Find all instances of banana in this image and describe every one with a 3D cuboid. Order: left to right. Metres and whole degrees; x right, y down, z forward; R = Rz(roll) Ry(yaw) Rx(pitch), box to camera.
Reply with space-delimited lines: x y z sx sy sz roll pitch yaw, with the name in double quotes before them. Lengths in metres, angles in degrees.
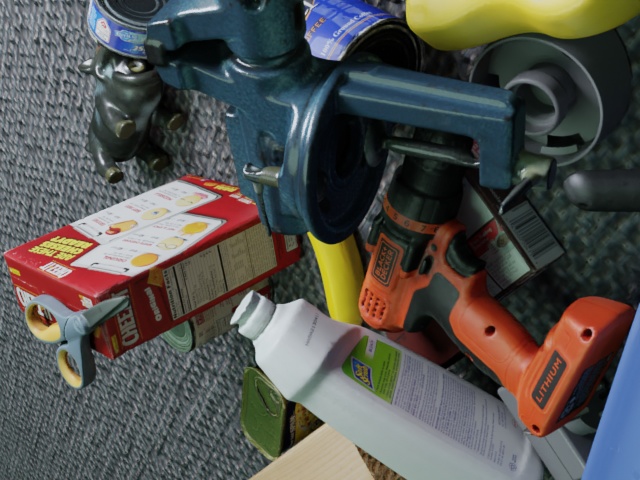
"banana" 0.000 -0.005 0.922 0.070 0.037 0.198 -20 97 62

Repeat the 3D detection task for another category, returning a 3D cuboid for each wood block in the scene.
"wood block" 0.026 0.201 0.915 0.091 0.090 0.206 58 145 11

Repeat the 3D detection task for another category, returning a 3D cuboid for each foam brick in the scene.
"foam brick" 0.097 0.067 0.832 0.053 0.051 0.078 56 145 13

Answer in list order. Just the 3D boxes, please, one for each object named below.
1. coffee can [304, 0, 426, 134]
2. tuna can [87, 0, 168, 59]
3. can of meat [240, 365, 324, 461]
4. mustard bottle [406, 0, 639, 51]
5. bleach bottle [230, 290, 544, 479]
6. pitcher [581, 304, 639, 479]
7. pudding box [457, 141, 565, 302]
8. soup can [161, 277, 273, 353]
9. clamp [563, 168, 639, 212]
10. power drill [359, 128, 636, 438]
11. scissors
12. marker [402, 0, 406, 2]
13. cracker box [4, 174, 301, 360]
"coffee can" -0.008 -0.138 0.784 0.140 0.102 0.103 34 136 34
"tuna can" -0.163 -0.203 0.953 0.086 0.086 0.034 48 141 20
"can of meat" -0.025 0.147 1.014 0.057 0.083 0.102 37 139 32
"mustard bottle" 0.138 -0.159 0.598 0.058 0.096 0.192 31 164 -38
"bleach bottle" 0.048 0.112 0.782 0.250 0.102 0.068 34 121 -11
"pitcher" 0.234 0.114 0.620 0.145 0.149 0.243 17 135 12
"pudding box" 0.110 -0.010 0.776 0.113 0.039 0.090 57 144 11
"soup can" -0.105 0.059 1.041 0.069 0.102 0.068 31 135 36
"clamp" 0.219 -0.030 0.563 0.172 0.120 0.039 37 168 29
"power drill" 0.113 0.025 0.712 0.188 0.057 0.185 41 135 31
"scissors" -0.184 0.083 0.860 0.202 0.016 0.096 0 116 52
"marker" 0.023 -0.203 0.772 0.121 0.020 0.020 36 138 33
"cracker box" -0.149 0.017 0.971 0.164 0.213 0.072 16 125 46
